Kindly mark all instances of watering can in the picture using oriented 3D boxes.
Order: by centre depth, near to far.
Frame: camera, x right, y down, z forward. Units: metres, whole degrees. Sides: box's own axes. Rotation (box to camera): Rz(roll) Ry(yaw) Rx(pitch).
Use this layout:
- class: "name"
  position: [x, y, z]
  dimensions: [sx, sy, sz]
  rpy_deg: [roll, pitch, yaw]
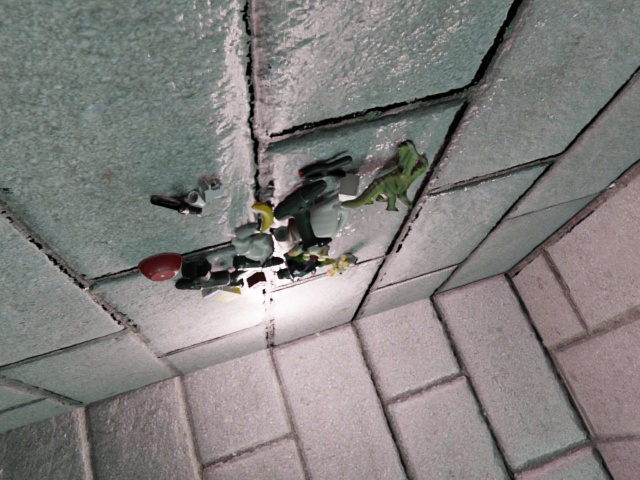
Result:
- class: "watering can"
  position: [0.006, -0.093, 1.845]
  dimensions: [0.225, 0.106, 0.339]
  rpy_deg: [-7, 141, -27]

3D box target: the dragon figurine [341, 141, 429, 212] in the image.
- class: "dragon figurine"
  position: [0.237, -0.215, 1.700]
  dimensions: [0.412, 0.123, 0.239]
  rpy_deg: [-9, 122, -49]

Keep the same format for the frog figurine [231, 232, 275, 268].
- class: "frog figurine"
  position: [-0.252, 0.016, 1.900]
  dimensions: [0.158, 0.125, 0.135]
  rpy_deg: [26, 151, -18]
